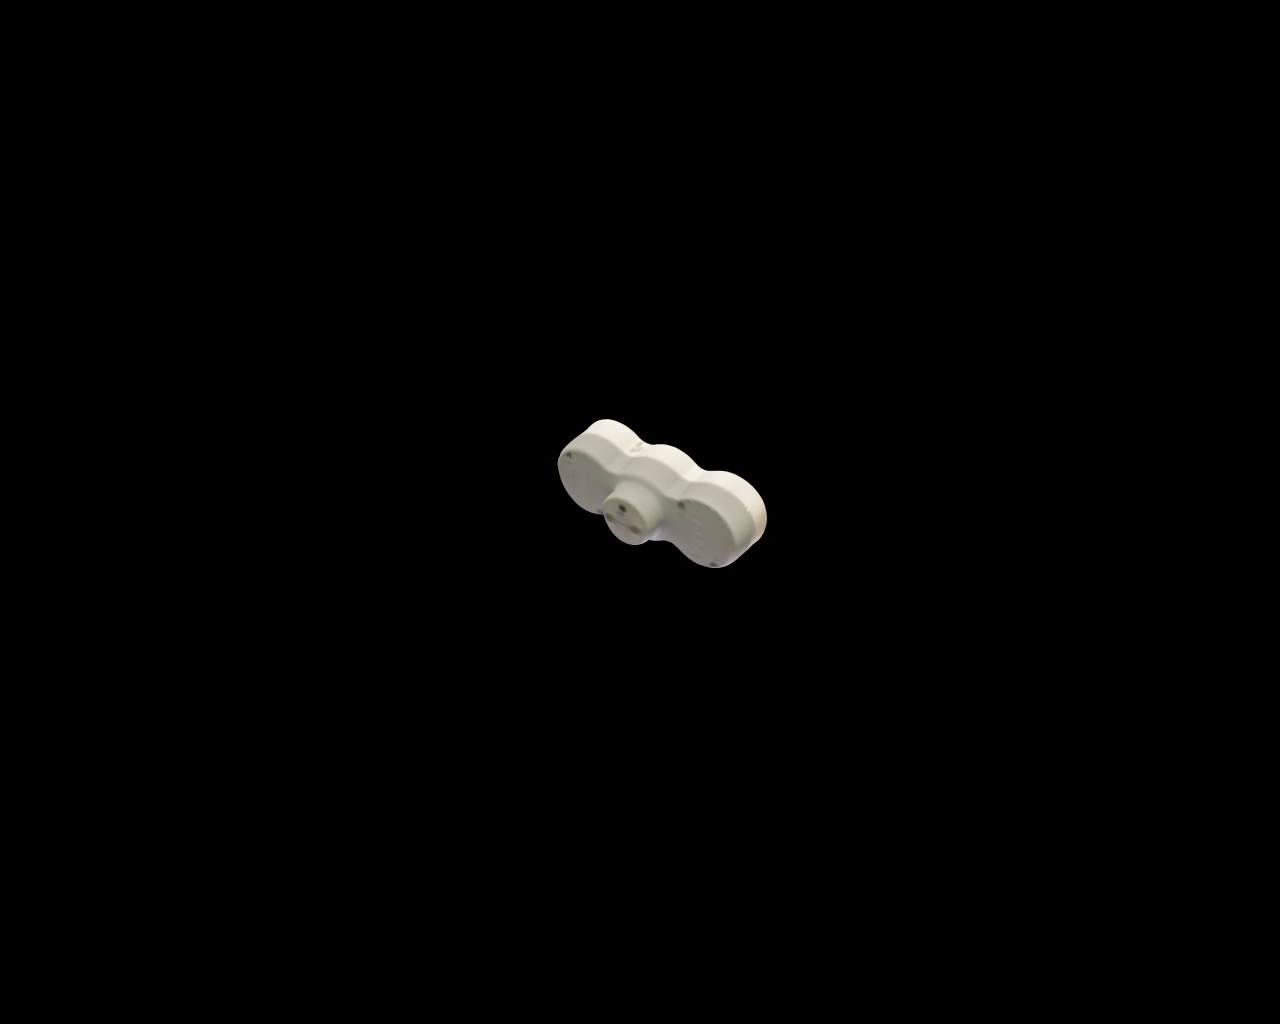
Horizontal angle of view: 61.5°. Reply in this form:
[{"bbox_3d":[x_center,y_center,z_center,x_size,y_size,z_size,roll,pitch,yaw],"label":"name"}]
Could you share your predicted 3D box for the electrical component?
[{"bbox_3d":[0.001,-0.003,0.650,0.138,0.052,0.074,26,46,28],"label":"electrical component"}]
